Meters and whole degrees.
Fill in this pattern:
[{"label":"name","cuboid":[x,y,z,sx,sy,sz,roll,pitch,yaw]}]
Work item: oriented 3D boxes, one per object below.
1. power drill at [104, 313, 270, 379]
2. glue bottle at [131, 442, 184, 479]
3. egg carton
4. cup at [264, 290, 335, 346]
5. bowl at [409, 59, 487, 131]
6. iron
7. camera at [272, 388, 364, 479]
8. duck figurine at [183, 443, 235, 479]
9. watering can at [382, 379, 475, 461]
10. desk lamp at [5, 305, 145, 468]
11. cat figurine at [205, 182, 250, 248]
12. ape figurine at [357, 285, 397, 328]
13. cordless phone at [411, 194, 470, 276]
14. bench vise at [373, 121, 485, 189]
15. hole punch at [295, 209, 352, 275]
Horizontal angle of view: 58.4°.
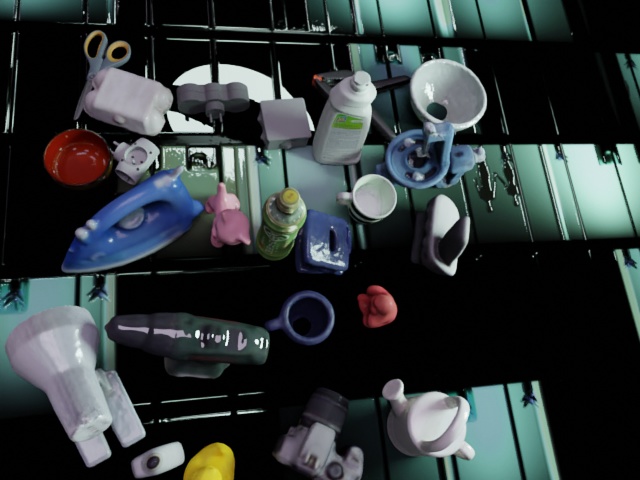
[{"label":"power drill","cuboid":[-0.197,0.162,0.879,0.230,0.208,0.075,5,70,-10]},{"label":"glue bottle","cuboid":[-0.239,0.322,0.832,0.078,0.173,0.037,-17,75,-17]},{"label":"egg carton","cuboid":[-0.356,-0.256,1.068,0.150,0.069,0.107,16,68,-6]},{"label":"cup","cuboid":[-0.040,0.144,0.979,0.118,0.095,0.091,-11,73,-15]},{"label":"bowl","cuboid":[0.258,-0.291,1.205,0.167,0.074,0.167,4,70,-10]},{"label":"iron","cuboid":[-0.325,-0.036,0.958,0.259,0.141,0.118,-35,81,-20]},{"label":"camera","cuboid":[0.012,0.319,0.925,0.143,0.100,0.137,26,68,-2]},{"label":"duck figurine","cuboid":[-0.170,0.365,0.879,0.077,0.086,0.105,28,68,-1]},{"label":"watering can","cuboid":[0.174,0.293,0.918,0.173,0.194,0.101,17,68,-5]},{"label":"desk lamp","cuboid":[-0.344,0.214,0.827,0.118,0.213,0.203,-28,78,-19]},{"label":"cat figurine","cuboid":[-0.162,-0.039,1.006,0.067,0.117,0.128,-11,73,-15]},{"label":"ape figurine","cuboid":[0.106,0.118,1.020,0.076,0.092,0.078,28,68,-1]},{"label":"cordless phone","cuboid":[0.241,-0.024,1.048,0.094,0.185,0.147,9,69,-8]},{"label":"bench vise","cuboid":[0.218,-0.174,1.078,0.208,0.219,0.121,-25,77,-19]},{"label":"hole punch","cuboid":[0.010,0.004,1.041,0.101,0.091,0.108,3,70,-10]}]
